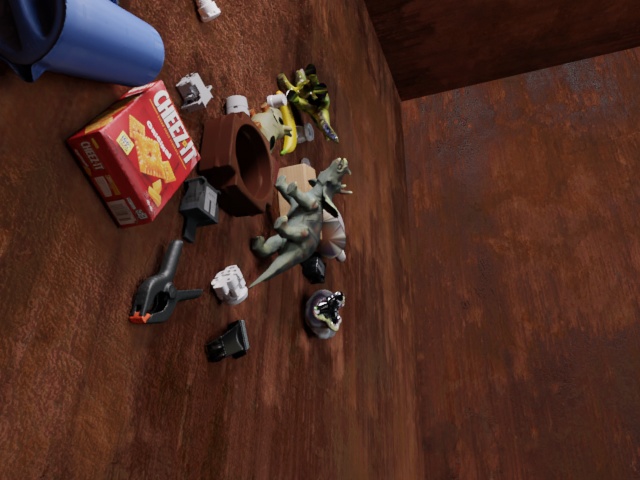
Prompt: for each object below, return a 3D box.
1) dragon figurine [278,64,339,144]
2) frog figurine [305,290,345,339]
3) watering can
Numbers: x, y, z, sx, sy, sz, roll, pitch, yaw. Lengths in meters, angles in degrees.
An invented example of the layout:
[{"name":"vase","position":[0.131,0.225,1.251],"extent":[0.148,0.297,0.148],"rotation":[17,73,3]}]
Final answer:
[{"name":"dragon figurine","position":[-0.006,-0.396,1.593],"extent":[0.418,0.122,0.239],"rotation":[66,9,26]},{"name":"frog figurine","position":[0.006,0.224,1.508],"extent":[0.156,0.123,0.140],"rotation":[121,-37,-61]},{"name":"watering can","position":[0.005,-0.080,1.587],"extent":[0.227,0.104,0.345],"rotation":[-83,151,-77]}]
